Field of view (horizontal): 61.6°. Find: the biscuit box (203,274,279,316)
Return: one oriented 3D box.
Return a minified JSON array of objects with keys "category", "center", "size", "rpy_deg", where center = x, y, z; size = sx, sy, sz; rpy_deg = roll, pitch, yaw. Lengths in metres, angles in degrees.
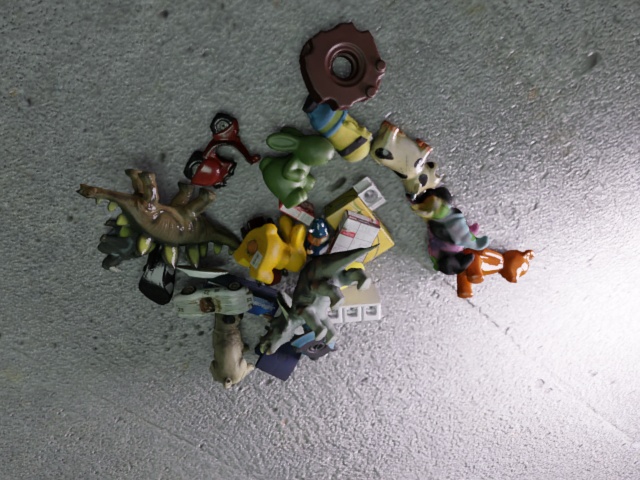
[{"category":"biscuit box","center":[-0.206,0.143,1.416],"size":[0.202,0.063,0.059],"rpy_deg":[20,118,-15]}]

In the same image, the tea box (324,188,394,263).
[{"category":"tea box","center":[0.097,-0.035,1.332],"size":[0.098,0.068,0.169],"rpy_deg":[-35,118,15]}]

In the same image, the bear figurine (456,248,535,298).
[{"category":"bear figurine","center":[0.460,0.083,1.402],"size":[0.196,0.132,0.120],"rpy_deg":[9,144,-5]}]

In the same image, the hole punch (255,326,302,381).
[{"category":"hole punch","center":[-0.116,0.321,1.515],"size":[0.142,0.092,0.115],"rpy_deg":[31,110,-16]}]

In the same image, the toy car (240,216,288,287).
[{"category":"toy car","center":[-0.142,0.029,1.359],"size":[0.089,0.053,0.201],"rpy_deg":[-21,120,-11]}]

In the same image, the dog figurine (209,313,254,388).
[{"category":"dog figurine","center":[-0.249,0.274,1.431],"size":[0.121,0.172,0.190],"rpy_deg":[-10,128,-11]}]

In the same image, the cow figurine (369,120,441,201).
[{"category":"cow figurine","center":[0.201,-0.177,1.249],"size":[0.195,0.086,0.127],"rpy_deg":[27,109,-21]}]

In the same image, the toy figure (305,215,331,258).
[{"category":"toy figure","center":[-0.003,-0.006,1.314],"size":[0.058,0.064,0.154],"rpy_deg":[12,153,-2]}]

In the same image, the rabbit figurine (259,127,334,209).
[{"category":"rabbit figurine","center":[-0.046,-0.183,1.210],"size":[0.170,0.121,0.159],"rpy_deg":[-38,96,32]}]

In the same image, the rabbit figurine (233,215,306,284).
[{"category":"rabbit figurine","center":[-0.099,0.021,1.296],"size":[0.173,0.122,0.162],"rpy_deg":[20,95,-45]}]

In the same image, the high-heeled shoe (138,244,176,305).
[{"category":"high-heeled shoe","center":[-0.398,0.061,1.368],"size":[0.086,0.145,0.248],"rpy_deg":[16,147,-4]}]

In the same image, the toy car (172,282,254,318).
[{"category":"toy car","center":[-0.267,0.153,1.347],"size":[0.202,0.056,0.073],"rpy_deg":[-5,123,1]}]

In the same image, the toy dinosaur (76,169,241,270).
[{"category":"toy dinosaur","center":[-0.325,-0.035,1.238],"size":[0.471,0.105,0.198],"rpy_deg":[17,93,-40]}]

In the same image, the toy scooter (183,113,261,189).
[{"category":"toy scooter","center":[-0.215,-0.184,1.219],"size":[0.135,0.075,0.184],"rpy_deg":[30,109,-22]}]

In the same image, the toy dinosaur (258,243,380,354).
[{"category":"toy dinosaur","center":[-0.005,0.119,1.301],"size":[0.131,0.192,0.404],"rpy_deg":[0,127,-54]}]

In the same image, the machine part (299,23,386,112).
[{"category":"machine part","center":[0.047,-0.357,1.111],"size":[0.179,0.056,0.179],"rpy_deg":[-2,97,-13]}]

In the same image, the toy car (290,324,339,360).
[{"category":"toy car","center":[-0.018,0.257,1.472],"size":[0.109,0.103,0.161],"rpy_deg":[-28,144,12]}]

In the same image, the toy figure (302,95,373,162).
[{"category":"toy figure","center":[0.038,-0.249,1.196],"size":[0.180,0.082,0.089],"rpy_deg":[33,114,-24]}]

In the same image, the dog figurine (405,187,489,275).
[{"category":"dog figurine","center":[0.292,-0.028,1.334],"size":[0.219,0.108,0.191],"rpy_deg":[29,117,-15]}]

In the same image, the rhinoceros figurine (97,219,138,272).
[{"category":"rhinoceros figurine","center":[-0.473,-0.003,1.309],"size":[0.190,0.073,0.112],"rpy_deg":[-43,125,17]}]
